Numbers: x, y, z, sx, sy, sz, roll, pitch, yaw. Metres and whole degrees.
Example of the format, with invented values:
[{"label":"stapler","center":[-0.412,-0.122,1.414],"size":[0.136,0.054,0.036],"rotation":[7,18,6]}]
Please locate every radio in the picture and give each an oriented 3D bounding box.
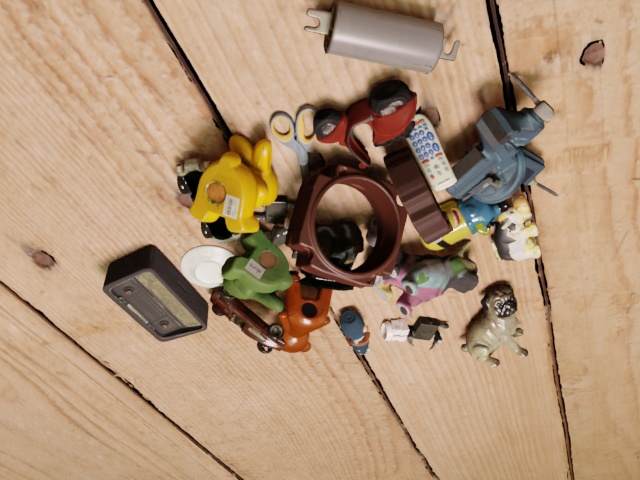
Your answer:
[{"label":"radio","center":[-0.354,0.125,1.171],"size":[0.131,0.073,0.229],"rotation":[-20,131,12]}]

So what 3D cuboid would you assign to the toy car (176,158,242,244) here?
[{"label":"toy car","center":[-0.206,-0.071,1.017],"size":[0.074,0.056,0.201],"rotation":[-8,132,11]}]

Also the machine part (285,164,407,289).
[{"label":"machine part","center":[0.052,-0.024,0.985],"size":[0.201,0.201,0.087],"rotation":[19,170,-20]}]

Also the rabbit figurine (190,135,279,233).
[{"label":"rabbit figurine","center":[-0.134,-0.101,0.947],"size":[0.122,0.173,0.162],"rotation":[10,101,26]}]

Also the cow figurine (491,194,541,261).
[{"label":"cow figurine","center":[0.397,-0.023,1.113],"size":[0.098,0.068,0.167],"rotation":[-16,132,17]}]

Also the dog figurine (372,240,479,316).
[{"label":"dog figurine","center":[0.230,0.060,1.156],"size":[0.219,0.192,0.108],"rotation":[-25,137,-29]}]

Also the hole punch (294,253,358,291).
[{"label":"hole punch","center":[0.020,0.057,1.149],"size":[0.142,0.092,0.116],"rotation":[7,163,-15]}]

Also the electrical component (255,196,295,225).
[{"label":"electrical component","center":[-0.087,-0.058,1.062],"size":[0.094,0.021,0.063],"rotation":[0,133,-6]}]

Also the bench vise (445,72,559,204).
[{"label":"bench vise","center":[0.342,-0.149,0.961],"size":[0.240,0.129,0.223],"rotation":[11,124,-43]}]

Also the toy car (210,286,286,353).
[{"label":"toy car","center":[-0.165,0.182,1.201],"size":[0.202,0.053,0.089],"rotation":[41,134,4]}]

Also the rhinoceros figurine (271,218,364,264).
[{"label":"rhinoceros figurine","center":[-0.002,-0.003,1.064],"size":[0.190,0.112,0.073],"rotation":[-2,157,-21]}]

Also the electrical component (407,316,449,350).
[{"label":"electrical component","center":[0.265,0.234,1.350],"size":[0.102,0.045,0.078],"rotation":[14,131,-18]}]

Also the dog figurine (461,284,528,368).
[{"label":"dog figurine","center":[0.407,0.199,1.311],"size":[0.172,0.121,0.190],"rotation":[-24,116,12]}]

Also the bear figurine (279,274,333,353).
[{"label":"bear figurine","center":[-0.046,0.181,1.245],"size":[0.120,0.132,0.195],"rotation":[10,149,-12]}]

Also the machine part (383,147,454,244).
[{"label":"machine part","center":[0.176,-0.081,0.963],"size":[0.056,0.179,0.179],"rotation":[-28,129,14]}]

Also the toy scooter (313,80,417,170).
[{"label":"toy scooter","center":[0.089,-0.187,0.924],"size":[0.184,0.075,0.135],"rotation":[-18,131,16]}]

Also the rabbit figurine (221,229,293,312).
[{"label":"rabbit figurine","center":[-0.132,0.073,1.113],"size":[0.159,0.121,0.170],"rotation":[31,147,-17]}]

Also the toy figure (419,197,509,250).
[{"label":"toy figure","center":[0.285,-0.037,1.078],"size":[0.180,0.082,0.089],"rotation":[-25,130,14]}]

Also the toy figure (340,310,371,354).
[{"label":"toy figure","center":[0.092,0.229,1.321],"size":[0.058,0.064,0.154],"rotation":[-43,139,-17]}]

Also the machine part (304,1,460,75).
[{"label":"machine part","center":[0.095,-0.305,0.813],"size":[0.243,0.079,0.079],"rotation":[7,132,-13]}]
